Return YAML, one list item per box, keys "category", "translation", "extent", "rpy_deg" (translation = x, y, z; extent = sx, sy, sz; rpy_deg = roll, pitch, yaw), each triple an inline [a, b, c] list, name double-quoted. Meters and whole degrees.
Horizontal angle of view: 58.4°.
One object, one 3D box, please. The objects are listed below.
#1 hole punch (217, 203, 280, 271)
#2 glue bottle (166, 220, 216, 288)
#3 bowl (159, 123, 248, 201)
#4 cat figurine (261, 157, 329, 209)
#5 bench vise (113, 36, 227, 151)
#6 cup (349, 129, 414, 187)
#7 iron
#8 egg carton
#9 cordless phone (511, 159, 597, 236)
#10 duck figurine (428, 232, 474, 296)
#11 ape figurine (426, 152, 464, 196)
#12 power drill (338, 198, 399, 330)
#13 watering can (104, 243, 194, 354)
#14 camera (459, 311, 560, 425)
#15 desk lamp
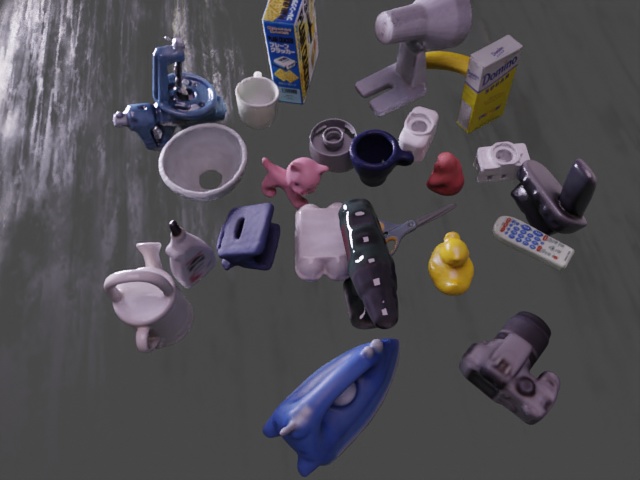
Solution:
- category: "hole punch"
  translation: [-0.129, -0.007, 1.007]
  extent: [0.101, 0.091, 0.108]
  rpy_deg: [7, 62, 7]
- category: "glue bottle"
  translation: [-0.223, 0.016, 0.952]
  extent: [0.037, 0.173, 0.078]
  rpy_deg: [34, 69, 19]
- category: "bowl"
  translation: [-0.215, -0.136, 1.090]
  extent: [0.167, 0.075, 0.167]
  rpy_deg: [-1, 62, 3]
- category: "cat figurine"
  translation: [-0.049, -0.118, 1.047]
  extent: [0.127, 0.118, 0.067]
  rpy_deg: [20, 65, 14]
- category: "bench vise"
  translation: [-0.289, -0.268, 1.082]
  extent: [0.208, 0.220, 0.121]
  rpy_deg: [-38, 66, -16]
- category: "cup"
  translation: [0.114, -0.141, 1.063]
  extent: [0.117, 0.095, 0.092]
  rpy_deg: [10, 63, 9]
- category: "iron"
  translation: [0.033, 0.216, 0.849]
  extent: [0.118, 0.141, 0.259]
  rpy_deg: [40, 71, 21]
- category: "egg carton"
  translation: [0.009, 0.004, 1.005]
  extent: [0.107, 0.069, 0.150]
  rpy_deg: [-3, 62, 2]
- category: "cordless phone"
  translation: [0.407, -0.100, 0.973]
  extent: [0.094, 0.185, 0.147]
  rpy_deg: [-24, 63, -9]
- category: "duck figurine"
  translation: [0.225, 0.036, 0.967]
  extent: [0.077, 0.086, 0.104]
  rpy_deg: [-1, 62, 3]
- category: "ape figurine"
  translation: [0.231, -0.128, 1.051]
  extent: [0.078, 0.092, 0.076]
  rpy_deg: [-31, 64, -13]
- category: "power drill"
  translation: [0.077, 0.060, 0.892]
  extent: [0.075, 0.208, 0.229]
  rpy_deg: [-11, 62, -3]
- category: "watering can"
  translation: [-0.275, 0.087, 0.906]
  extent: [0.101, 0.194, 0.172]
  rpy_deg: [-24, 63, -9]
- category: "camera"
  translation: [0.309, 0.183, 0.875]
  extent: [0.143, 0.101, 0.137]
  rpy_deg: [37, 70, 20]
- category: "desk lamp"
  translation: [0.179, -0.376, 1.118]
  extent: [0.203, 0.214, 0.117]
  rpy_deg: [-29, 64, -12]
